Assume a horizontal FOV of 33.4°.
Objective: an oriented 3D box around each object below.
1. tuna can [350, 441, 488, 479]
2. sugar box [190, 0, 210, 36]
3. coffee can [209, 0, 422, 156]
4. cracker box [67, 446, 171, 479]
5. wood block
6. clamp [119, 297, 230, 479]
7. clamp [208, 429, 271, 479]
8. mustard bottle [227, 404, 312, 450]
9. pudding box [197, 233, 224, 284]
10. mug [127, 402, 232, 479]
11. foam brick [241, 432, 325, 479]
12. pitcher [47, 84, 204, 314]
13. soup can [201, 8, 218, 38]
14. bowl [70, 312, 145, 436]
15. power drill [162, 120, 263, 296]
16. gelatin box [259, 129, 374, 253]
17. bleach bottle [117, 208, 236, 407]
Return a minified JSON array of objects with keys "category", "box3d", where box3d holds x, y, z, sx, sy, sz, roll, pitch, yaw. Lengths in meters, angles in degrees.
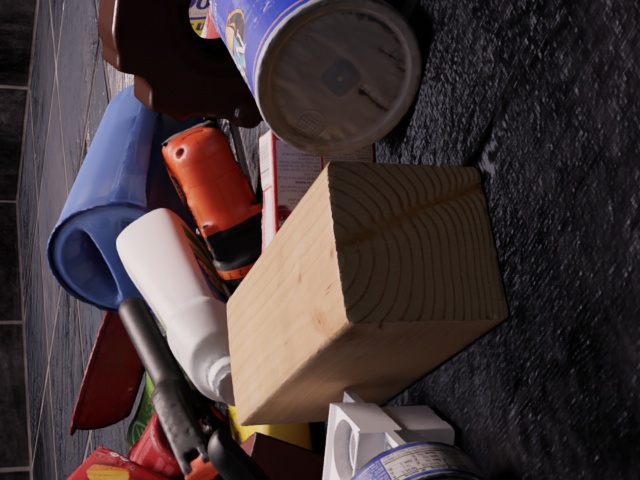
[{"category":"tuna can","box3d":[0.051,0.145,0.537,0.034,0.086,0.086,-127,43,-62]},{"category":"sugar box","box3d":[-0.102,-0.193,0.957,0.176,0.093,0.048,125,140,-57]},{"category":"coffee can","box3d":[-0.007,-0.131,0.682,0.140,0.102,0.103,-118,34,-53]},{"category":"cracker box","box3d":[-0.183,0.290,0.916,0.213,0.164,0.072,-47,-24,-55]},{"category":"wood block","box3d":[0.016,0.040,0.630,0.206,0.090,0.090,129,138,-60]},{"category":"clamp","box3d":[-0.104,0.149,0.878,0.164,0.036,0.210,59,176,-28]},{"category":"clamp","box3d":[-0.012,0.182,0.669,0.039,0.120,0.171,-92,5,-72]},{"category":"mustard bottle","box3d":[-0.031,0.200,0.796,0.096,0.058,0.191,131,136,-59]},{"category":"pudding box","box3d":[-0.125,0.043,1.087,0.114,0.039,0.090,-154,65,-68]},{"category":"mug","box3d":[-0.128,0.214,1.029,0.117,0.093,0.082,55,140,24]},{"category":"foam brick","box3d":[-0.020,0.171,0.725,0.053,0.078,0.051,129,160,-60]},{"category":"pitcher","box3d":[-0.175,-0.060,1.048,0.149,0.145,0.243,-27,34,22]},{"category":"soup can","box3d":[-0.065,-0.169,0.892,0.102,0.068,0.068,121,145,-54]},{"category":"bowl","box3d":[-0.216,0.137,1.142,0.162,0.055,0.162,-164,91,-85]},{"category":"power drill","box3d":[-0.074,-0.016,0.876,0.188,0.057,0.184,-135,22,-70]},{"category":"gelatin box","box3d":[-0.001,-0.027,0.704,0.030,0.073,0.089,160,109,-69]},{"category":"bleach bottle","box3d":[-0.095,0.061,0.836,0.102,0.068,0.251,59,174,-29]}]
